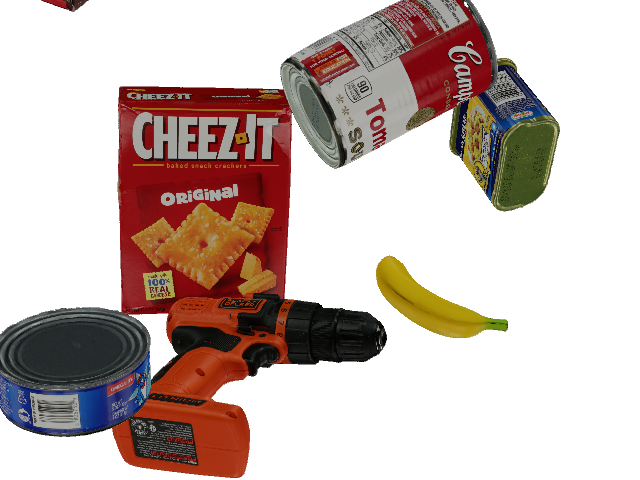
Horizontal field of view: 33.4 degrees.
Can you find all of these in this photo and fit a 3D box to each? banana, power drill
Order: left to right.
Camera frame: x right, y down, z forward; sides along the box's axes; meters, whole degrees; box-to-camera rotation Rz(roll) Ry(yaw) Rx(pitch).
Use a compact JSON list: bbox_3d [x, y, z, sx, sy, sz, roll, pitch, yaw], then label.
[{"bbox_3d":[-0.057,0.102,0.805,0.185,0.057,0.187,1,23,20],"label":"power drill"},{"bbox_3d":[0.107,0.062,1.132,0.069,0.037,0.198,4,19,-38],"label":"banana"}]

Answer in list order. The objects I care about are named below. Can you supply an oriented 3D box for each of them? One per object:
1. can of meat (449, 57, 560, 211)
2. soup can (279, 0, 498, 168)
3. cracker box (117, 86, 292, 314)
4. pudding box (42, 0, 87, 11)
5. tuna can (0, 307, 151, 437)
[{"bbox_3d":[0.155,-0.088,0.904,0.057,0.102,0.084,-15,48,-14],"label":"can of meat"},{"bbox_3d":[0.037,-0.092,0.592,0.102,0.068,0.068,-29,6,-12],"label":"soup can"},{"bbox_3d":[-0.113,-0.037,1.034,0.164,0.214,0.072,0,21,-10],"label":"cracker box"},{"bbox_3d":[-0.199,-0.221,0.802,0.090,0.039,0.113,20,38,6],"label":"pudding box"},{"bbox_3d":[-0.137,0.072,0.592,0.086,0.034,0.086,1,25,-1],"label":"tuna can"}]
